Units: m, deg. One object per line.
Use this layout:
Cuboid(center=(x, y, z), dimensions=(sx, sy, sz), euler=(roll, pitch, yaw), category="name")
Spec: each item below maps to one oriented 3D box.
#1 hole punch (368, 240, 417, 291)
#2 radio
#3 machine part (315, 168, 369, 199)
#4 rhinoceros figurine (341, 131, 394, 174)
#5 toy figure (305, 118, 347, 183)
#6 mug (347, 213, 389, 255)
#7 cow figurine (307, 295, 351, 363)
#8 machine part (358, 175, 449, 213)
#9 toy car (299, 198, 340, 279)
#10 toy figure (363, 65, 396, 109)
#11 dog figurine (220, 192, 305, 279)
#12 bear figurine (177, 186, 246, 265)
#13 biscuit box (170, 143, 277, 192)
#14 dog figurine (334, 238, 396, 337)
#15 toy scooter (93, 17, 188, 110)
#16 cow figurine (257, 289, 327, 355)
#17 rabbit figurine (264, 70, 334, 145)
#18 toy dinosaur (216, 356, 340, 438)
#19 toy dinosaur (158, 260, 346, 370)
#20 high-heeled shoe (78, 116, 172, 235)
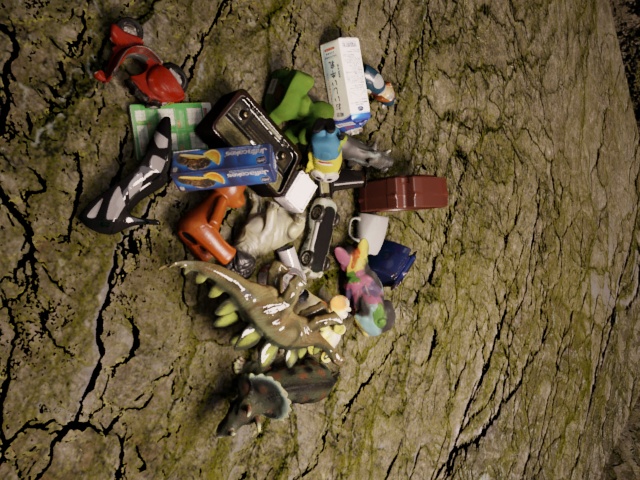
Cuboid(center=(0.183, 0.060, 1.449), dimensions=(0.092, 0.116, 0.142), euler=(51, 60, -19), category="hole punch")
Cuboid(center=(-0.148, -0.209, 1.180), dimensions=(0.229, 0.073, 0.131), euler=(46, 61, -36), category="radio")
Cuboid(center=(0.054, -0.148, 1.355), dimensions=(0.139, 0.039, 0.084), euler=(-10, 92, -7), category="machine part")
Cuboid(center=(0.102, -0.227, 1.374), dimensions=(0.190, 0.112, 0.073), euler=(19, 77, -30), category="rhinoceros figurine")
Cuboid(center=(0.019, -0.208, 1.248), dimensions=(0.089, 0.082, 0.180), euler=(-49, 156, -28), category="toy figure")
Cuboid(center=(0.124, -0.016, 1.419), dimensions=(0.109, 0.081, 0.107), euler=(6, 92, -29), category="mug")
Cuboid(center=(0.032, 0.206, 1.315), dimensions=(0.098, 0.068, 0.167), euler=(-34, 148, -76), category="cow figurine")
Cuboid(center=(0.217, -0.120, 1.411), dimensions=(0.201, 0.201, 0.087), euler=(-6, 92, -39), category="machine part")
Cuboid(center=(-0.003, -0.004, 1.328), dimensions=(0.073, 0.056, 0.201), euler=(20, 80, -44), category="toy car")
Cuboid(center=(0.158, -0.410, 1.453), dimensions=(0.154, 0.058, 0.064), euler=(31, 111, -38), category="toy figure")
Cuboid(center=(-0.125, 0.010, 1.213), dimensions=(0.172, 0.121, 0.190), euler=(23, 91, -34), category="dog figurine")
Cuboid(center=(-0.206, -0.062, 1.122), dimensions=(0.131, 0.120, 0.196), euler=(54, 54, -31), category="bear figurine")
Cuboid(center=(-0.188, -0.142, 1.058), dimensions=(0.062, 0.203, 0.059), euler=(76, 10, -58), category="biscuit box")
Cuboid(center=(0.107, 0.109, 1.350), dimensions=(0.108, 0.192, 0.219), euler=(-19, 116, -3), category="dog figurine")
Cuboid(center=(-0.348, -0.316, 1.022), dimensions=(0.183, 0.075, 0.135), euler=(48, 62, -26), category="toy scooter")
Cuboid(center=(-0.082, 0.188, 1.241), dimensions=(0.127, 0.085, 0.195), euler=(41, 56, -14), category="cow figurine")
Cuboid(center=(-0.035, -0.299, 1.252), dimensions=(0.170, 0.121, 0.159), euler=(18, 86, -39), category="rabbit figurine")
Cuboid(center=(-0.053, 0.325, 1.206), dimensions=(0.405, 0.192, 0.131), euler=(-2, 95, -38), category="toy dinosaur")
Cuboid(center=(-0.108, 0.147, 1.100), dimensions=(0.470, 0.105, 0.198), euler=(44, 79, -27), category="toy dinosaur")
Cuboid(center=(-0.365, -0.128, 1.024), dimensions=(0.145, 0.086, 0.248), euler=(8, 76, -13), category="high-heeled shoe")
